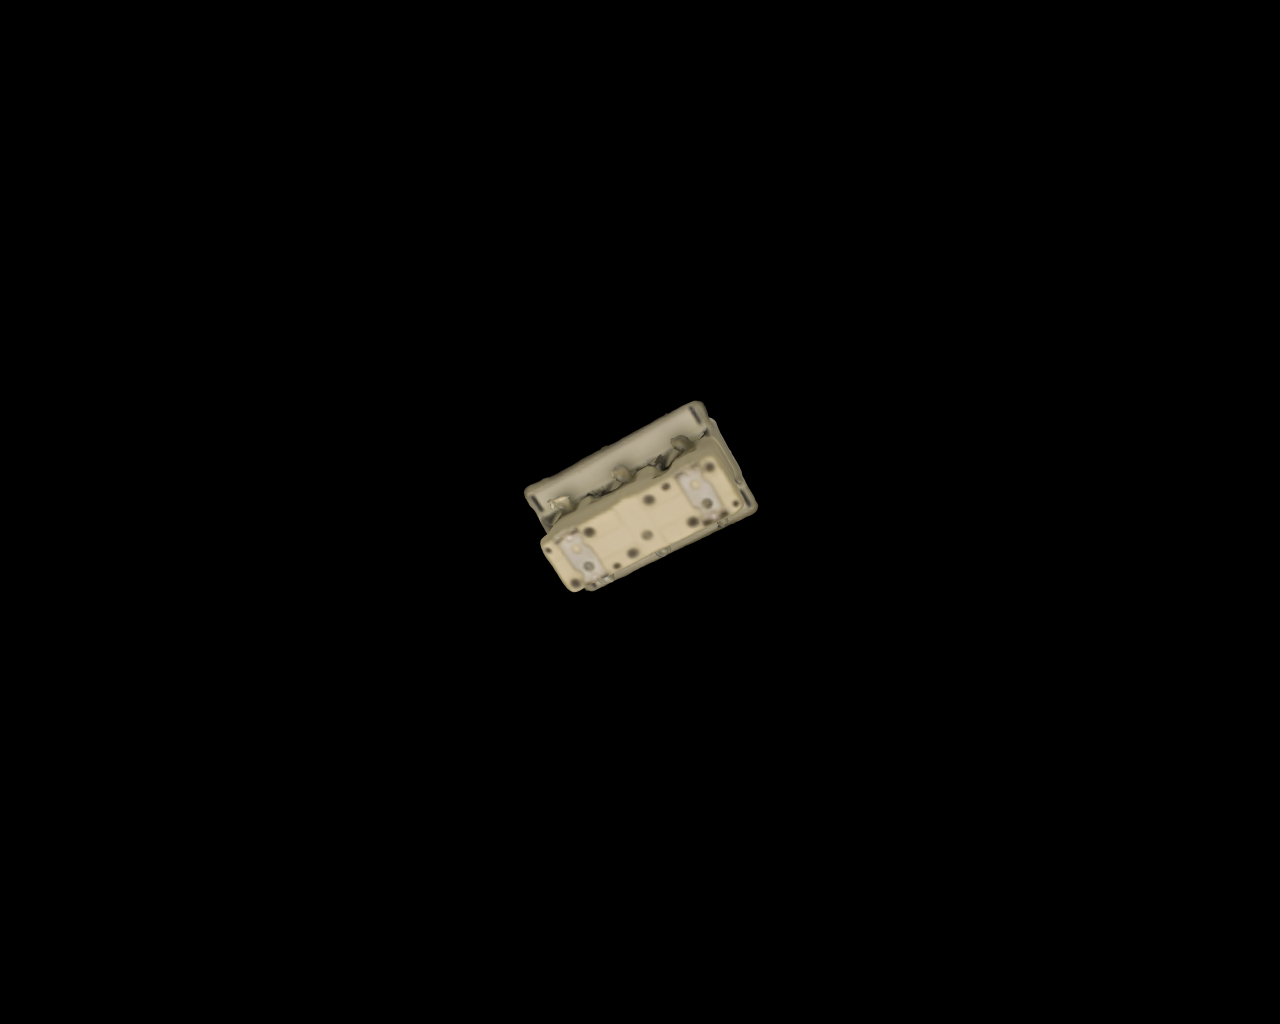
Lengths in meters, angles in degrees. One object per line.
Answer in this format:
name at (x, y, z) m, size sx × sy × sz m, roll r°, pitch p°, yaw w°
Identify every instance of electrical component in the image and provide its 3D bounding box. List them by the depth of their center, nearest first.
electrical component at (0.001, -0.003, 0.650) m, size 0.121 × 0.078 × 0.063 m, roll -26°, pitch 21°, yaw 11°
